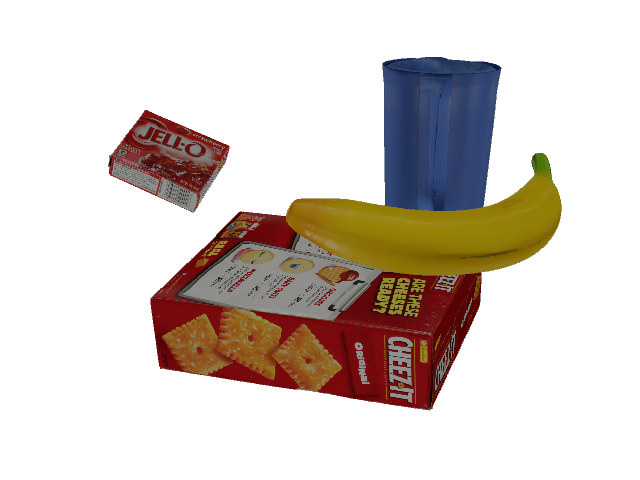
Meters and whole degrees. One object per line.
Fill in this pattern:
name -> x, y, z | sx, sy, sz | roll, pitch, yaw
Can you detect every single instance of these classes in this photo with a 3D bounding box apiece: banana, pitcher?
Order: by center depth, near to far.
banana -> 0.076, -0.009, 0.624 | 0.197, 0.037, 0.070 | -11, 44, -32
pitcher -> 0.131, -0.086, 1.225 | 0.149, 0.243, 0.145 | -10, 20, -32

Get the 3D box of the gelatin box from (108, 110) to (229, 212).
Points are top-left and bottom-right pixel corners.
gelatin box -> -0.139, -0.074, 0.978 | 0.089, 0.030, 0.073 | 24, 46, 2

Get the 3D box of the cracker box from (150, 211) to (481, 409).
cracker box -> 0.003, 0.048, 0.819 | 0.214, 0.072, 0.164 | 7, 27, 19
